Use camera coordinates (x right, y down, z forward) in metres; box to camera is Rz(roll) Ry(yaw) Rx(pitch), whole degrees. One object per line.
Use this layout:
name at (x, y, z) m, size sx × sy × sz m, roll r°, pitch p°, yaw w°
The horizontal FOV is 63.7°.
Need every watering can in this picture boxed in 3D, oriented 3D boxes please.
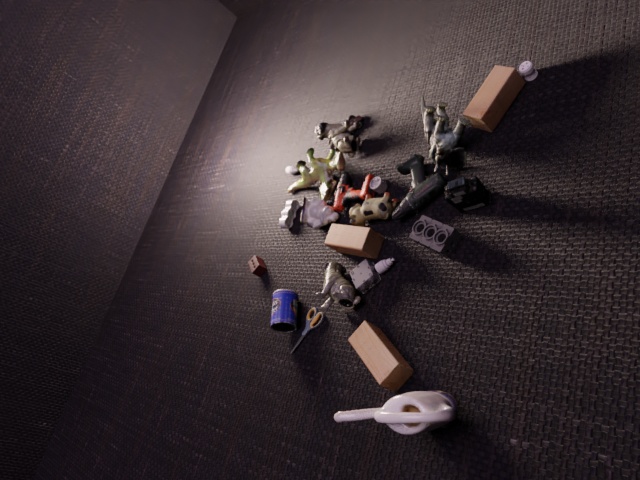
watering can at (0.224, 0.470, 1.404) m, size 0.344 × 0.223 × 0.105 m, roll -16°, pitch 71°, yaw 41°

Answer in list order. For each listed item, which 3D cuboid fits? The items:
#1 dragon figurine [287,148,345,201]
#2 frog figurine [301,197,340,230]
dragon figurine at (-0.013, -0.262, 2.275) m, size 0.402 × 0.122 × 0.248 m, roll -49°, pitch 42°, yaw 37°
frog figurine at (0.007, -0.109, 2.158) m, size 0.159 × 0.120 × 0.140 m, roll 7°, pitch 55°, yaw 11°
